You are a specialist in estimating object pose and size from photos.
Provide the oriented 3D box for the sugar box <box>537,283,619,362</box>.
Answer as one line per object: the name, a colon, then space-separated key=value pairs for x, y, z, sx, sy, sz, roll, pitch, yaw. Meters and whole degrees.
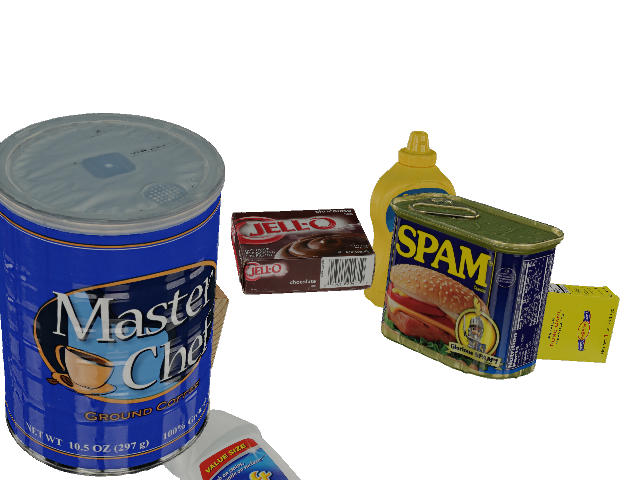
sugar box: x=0.277 y=0.101 z=1.338 sx=0.176 sy=0.093 sz=0.048 roll=3 pitch=18 yaw=-11

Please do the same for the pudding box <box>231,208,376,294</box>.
pudding box: x=-0.017 y=0.008 z=0.914 sx=0.113 sy=0.039 sz=0.090 roll=-1 pitch=28 yaw=-11

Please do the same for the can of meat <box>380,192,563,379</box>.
can of meat: x=0.084 y=0.025 z=0.625 sx=0.057 sy=0.084 sz=0.102 roll=-11 pitch=24 yaw=-43

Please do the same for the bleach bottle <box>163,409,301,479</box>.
bleach bottle: x=-0.057 y=0.199 z=0.766 sx=0.102 sy=0.068 sz=0.251 roll=-18 pitch=34 yaw=-24

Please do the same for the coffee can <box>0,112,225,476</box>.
coffee can: x=-0.100 y=0.024 z=0.505 sx=0.102 sy=0.140 sz=0.103 roll=5 pitch=31 yaw=-3

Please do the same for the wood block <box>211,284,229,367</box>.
wood block: x=-0.184 y=0.039 z=1.069 sx=0.090 sy=0.091 sz=0.206 roll=-5 pitch=35 yaw=-34

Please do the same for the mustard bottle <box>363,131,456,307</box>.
mustard bottle: x=0.100 y=-0.024 z=1.164 sx=0.096 sy=0.192 sz=0.058 roll=-3 pitch=19 yaw=-19
